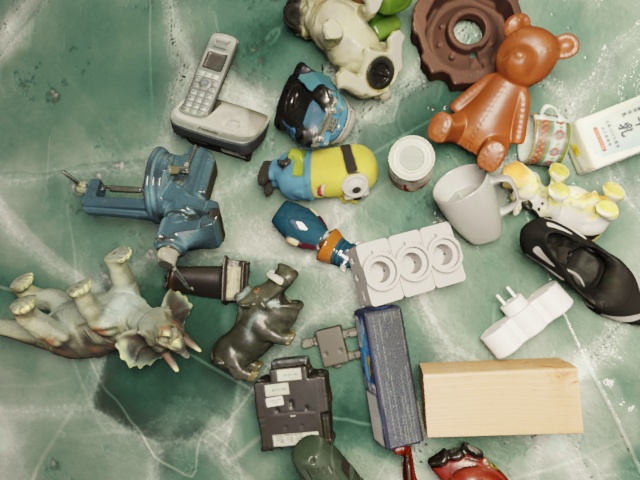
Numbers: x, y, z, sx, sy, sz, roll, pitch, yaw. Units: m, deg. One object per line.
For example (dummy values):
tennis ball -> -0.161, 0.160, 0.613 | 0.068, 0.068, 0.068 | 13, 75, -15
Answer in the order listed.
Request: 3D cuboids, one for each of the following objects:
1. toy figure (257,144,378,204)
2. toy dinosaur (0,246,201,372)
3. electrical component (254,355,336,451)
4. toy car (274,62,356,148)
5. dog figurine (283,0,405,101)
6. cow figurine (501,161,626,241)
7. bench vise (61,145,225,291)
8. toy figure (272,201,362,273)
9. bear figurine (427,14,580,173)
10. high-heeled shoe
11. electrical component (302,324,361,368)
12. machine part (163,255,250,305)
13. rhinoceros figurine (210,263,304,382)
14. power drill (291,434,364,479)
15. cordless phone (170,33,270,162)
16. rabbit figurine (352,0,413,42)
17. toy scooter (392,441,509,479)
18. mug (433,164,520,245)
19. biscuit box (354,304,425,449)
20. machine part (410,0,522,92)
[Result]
toy figure -> -0.001, -0.105, 0.830 | 0.180, 0.082, 0.089 | 3, 90, 10
toy dinosaur -> -0.364, 0.132, 0.843 | 0.405, 0.131, 0.192 | -11, 120, 22
electrical component -> -0.039, 0.248, 0.826 | 0.115, 0.058, 0.134 | -5, 86, 5
toy car -> 0.003, -0.195, 0.816 | 0.103, 0.162, 0.109 | 11, 113, -32
dog figurine -> 0.030, -0.301, 0.828 | 0.121, 0.191, 0.172 | -27, 123, -13
cow figurine -> 0.339, -0.056, 0.785 | 0.167, 0.098, 0.068 | 22, 56, 13
bench vise -> -0.261, -0.054, 0.822 | 0.241, 0.128, 0.223 | 5, 66, 3
toy figure -> -0.001, -0.004, 0.836 | 0.154, 0.058, 0.064 | 34, 99, 3
bear figurine -> 0.255, -0.206, 0.741 | 0.120, 0.132, 0.195 | 37, 120, 16
high-heeled shoe -> 0.387, 0.048, 0.738 | 0.249, 0.145, 0.086 | 31, 92, 10
electrical component -> 0.020, 0.168, 0.840 | 0.094, 0.021, 0.063 | -14, 86, 6
machine part -> -0.181, 0.065, 0.866 | 0.139, 0.039, 0.084 | 0, 95, 5
rhinoceros figurine -> -0.091, 0.124, 0.826 | 0.112, 0.073, 0.190 | 37, 94, 1
power drill -> -0.018, 0.406, 0.792 | 0.207, 0.086, 0.231 | -20, 108, 15
cordless phone -> -0.141, -0.230, 0.856 | 0.147, 0.088, 0.184 | 18, 85, 8
rabbit figurine -> 0.105, -0.413, 0.833 | 0.170, 0.121, 0.159 | -43, 75, -15
toy scooter -> 0.175, 0.348, 0.786 | 0.184, 0.075, 0.135 | -23, 85, 10
mug -> 0.234, -0.050, 0.779 | 0.110, 0.081, 0.107 | -21, 126, 23
biscuit box -> 0.101, 0.198, 0.801 | 0.063, 0.059, 0.202 | -8, 86, -15
machine part -> 0.227, -0.316, 0.824 | 0.179, 0.056, 0.179 | 0, 88, 6
